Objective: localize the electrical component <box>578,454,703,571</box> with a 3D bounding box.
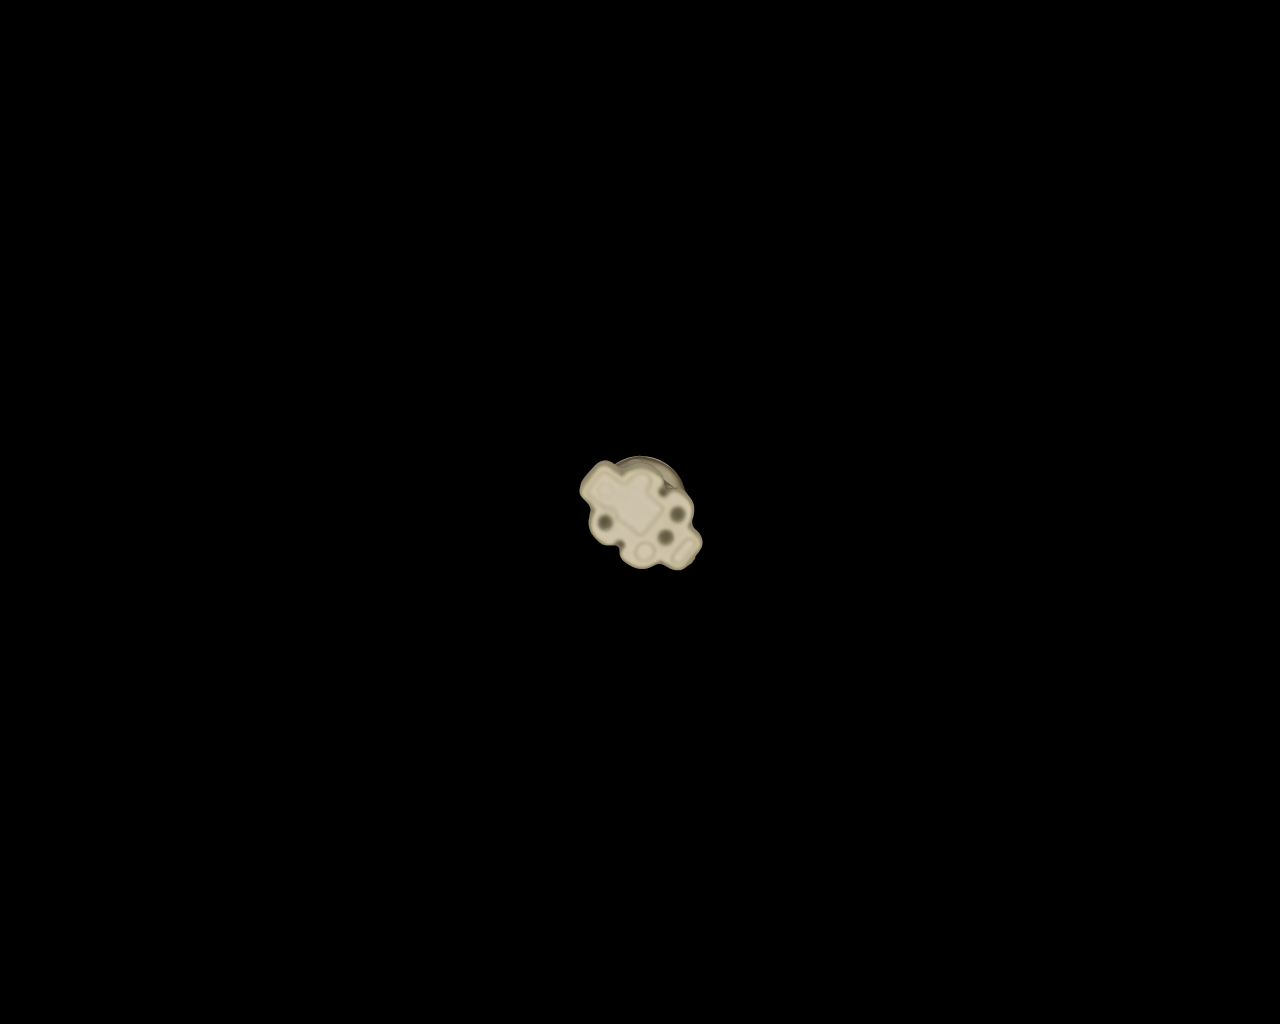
[{"bbox_3d":[0.001,-0.003,0.650,0.078,0.058,0.057,38,9,-7],"label":"electrical component"}]
